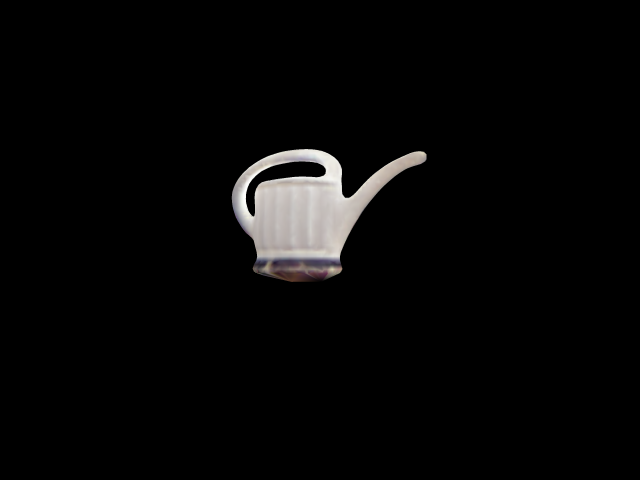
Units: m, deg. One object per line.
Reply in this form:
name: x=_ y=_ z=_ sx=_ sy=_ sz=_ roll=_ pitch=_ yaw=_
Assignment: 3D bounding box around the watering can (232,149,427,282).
watering can: x=0.003 y=-0.043 z=0.850 sx=0.347 sy=0.225 sz=0.104 roll=-1 pitch=-4 yaw=24
